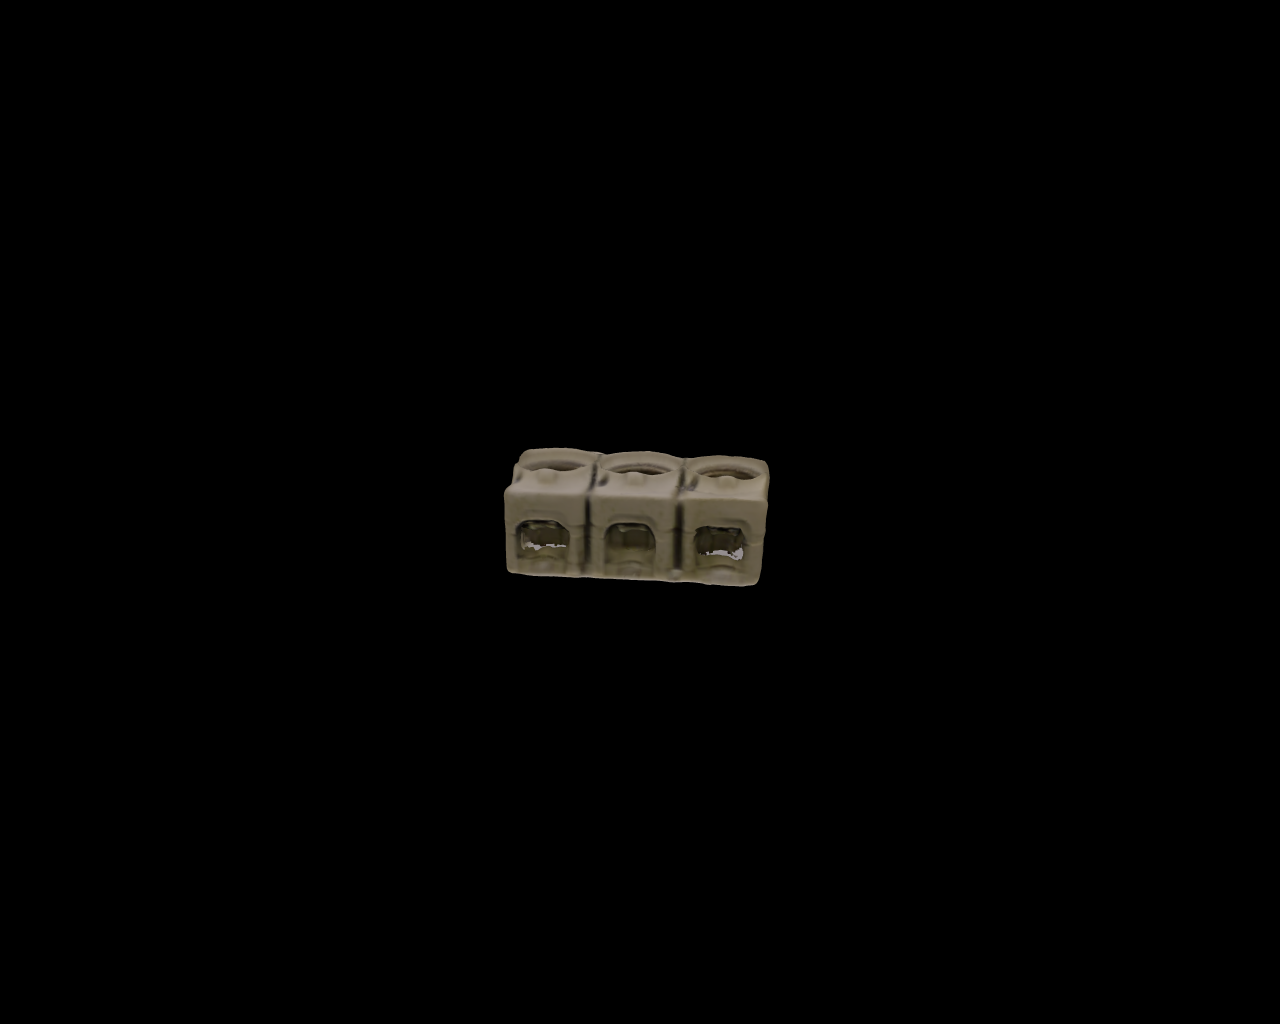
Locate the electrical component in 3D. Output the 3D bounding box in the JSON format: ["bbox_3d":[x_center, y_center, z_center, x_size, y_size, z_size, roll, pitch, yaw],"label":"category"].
[{"bbox_3d":[0.001,-0.003,0.650,0.150,0.061,0.090,3,20,7],"label":"electrical component"}]
